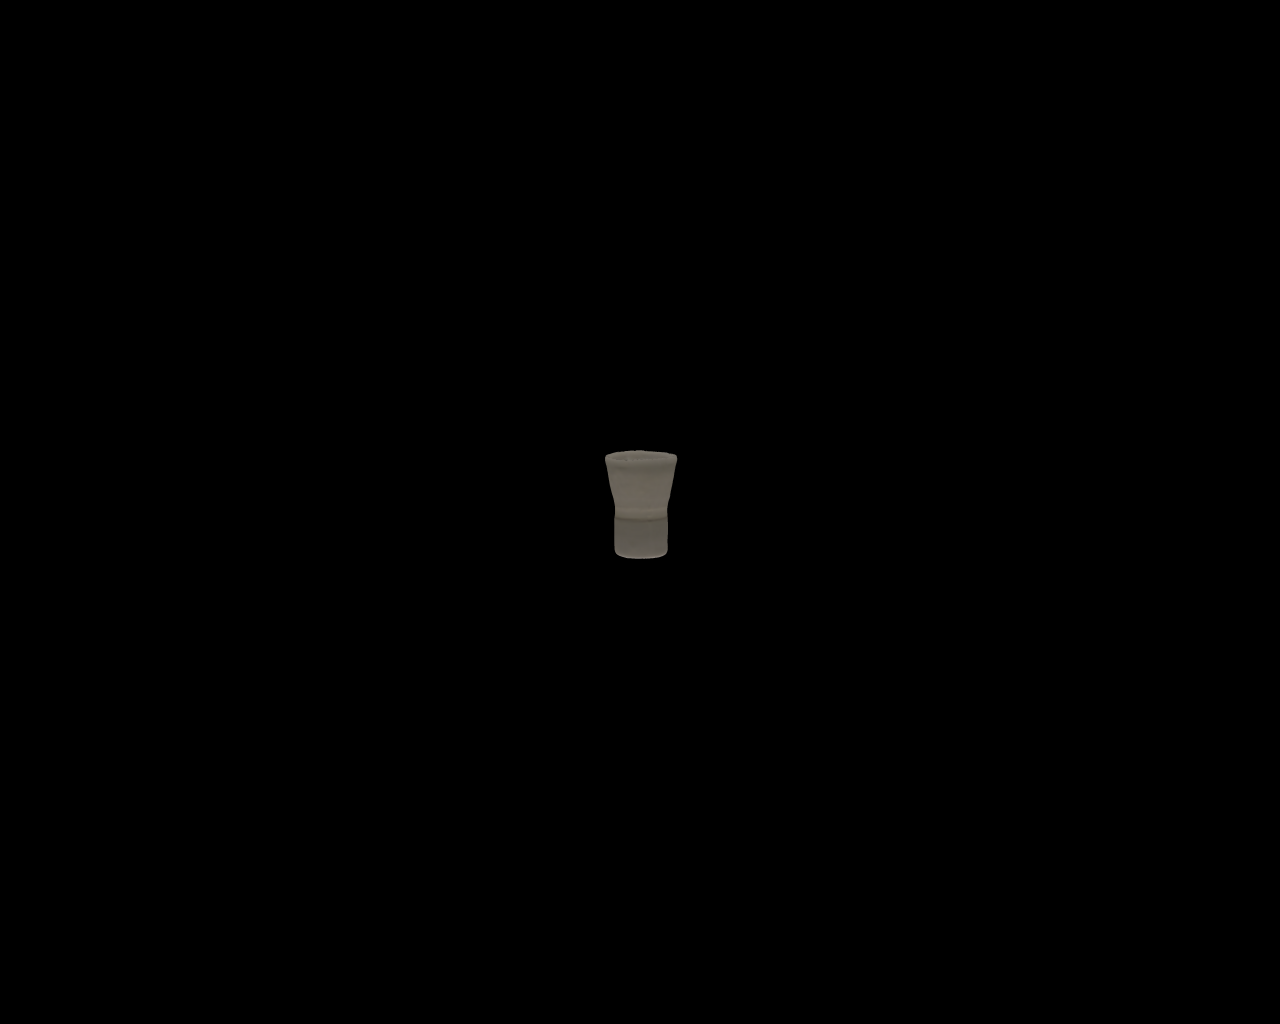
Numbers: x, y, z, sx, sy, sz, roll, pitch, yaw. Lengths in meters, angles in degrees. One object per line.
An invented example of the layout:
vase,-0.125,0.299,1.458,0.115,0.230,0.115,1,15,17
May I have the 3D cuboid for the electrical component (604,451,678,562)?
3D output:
electrical component,0.001,-0.003,0.650,0.044,0.065,0.044,0,9,0
